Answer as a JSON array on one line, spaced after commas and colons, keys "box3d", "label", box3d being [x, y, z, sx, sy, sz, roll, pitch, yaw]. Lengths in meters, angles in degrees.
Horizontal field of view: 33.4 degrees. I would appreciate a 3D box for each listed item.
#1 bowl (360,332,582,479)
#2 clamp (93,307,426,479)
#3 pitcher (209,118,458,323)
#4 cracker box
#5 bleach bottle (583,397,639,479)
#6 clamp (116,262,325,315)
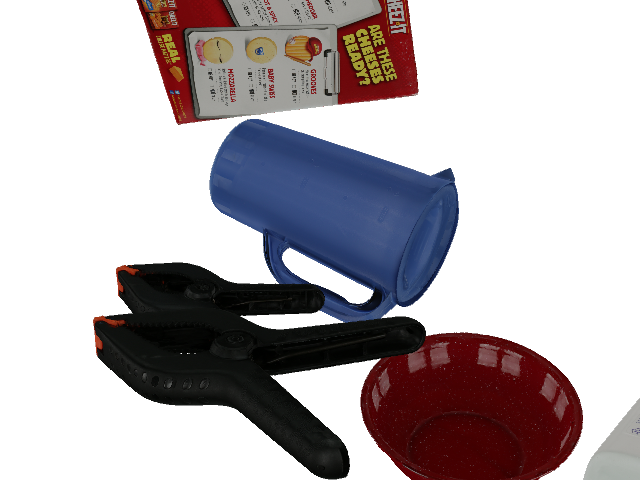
[{"box3d": [0.110, 0.140, 0.795, 0.162, 0.055, 0.162, 0, 36, 0], "label": "bowl"}, {"box3d": [-0.044, 0.074, 0.672, 0.210, 0.036, 0.164, 12, 26, 25], "label": "clamp"}, {"box3d": [0.006, -0.028, 1.084, 0.243, 0.145, 0.149, 23, 27, 23], "label": "pitcher"}, {"box3d": [-0.034, -0.190, 0.885, 0.214, 0.164, 0.072, -7, 44, 7], "label": "cracker box"}, {"box3d": [0.248, 0.104, 0.628, 0.103, 0.068, 0.250, 19, 30, 32], "label": "bleach bottle"}, {"box3d": [-0.084, 0.050, 0.870, 0.172, 0.039, 0.120, 22, 28, 26], "label": "clamp"}]
